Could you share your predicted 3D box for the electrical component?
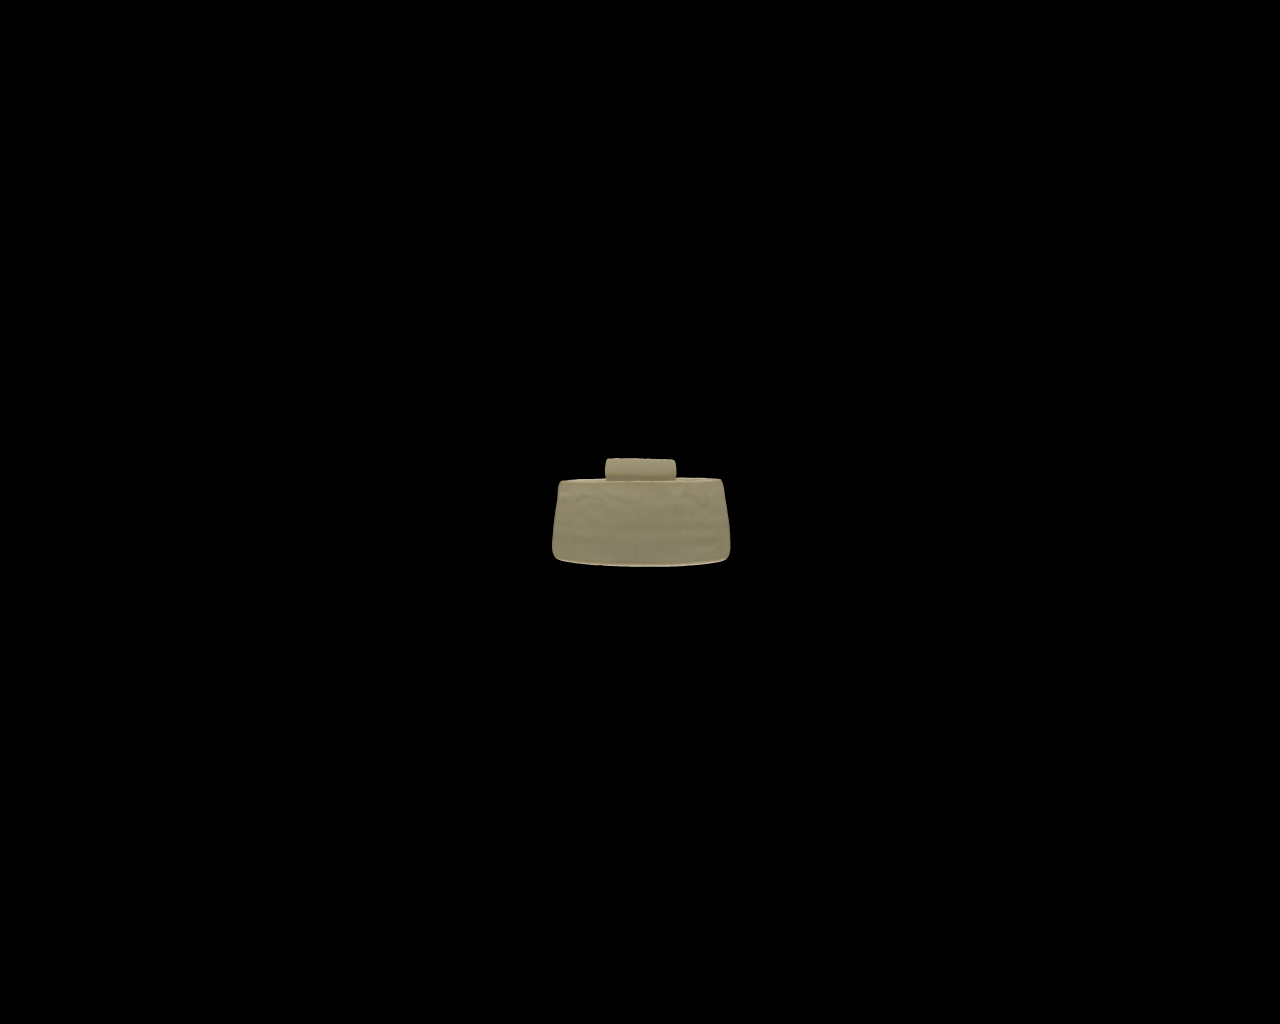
[{"bbox_3d":[0.001,-0.003,0.650,0.108,0.060,0.108,0,3,0],"label":"electrical component"}]
